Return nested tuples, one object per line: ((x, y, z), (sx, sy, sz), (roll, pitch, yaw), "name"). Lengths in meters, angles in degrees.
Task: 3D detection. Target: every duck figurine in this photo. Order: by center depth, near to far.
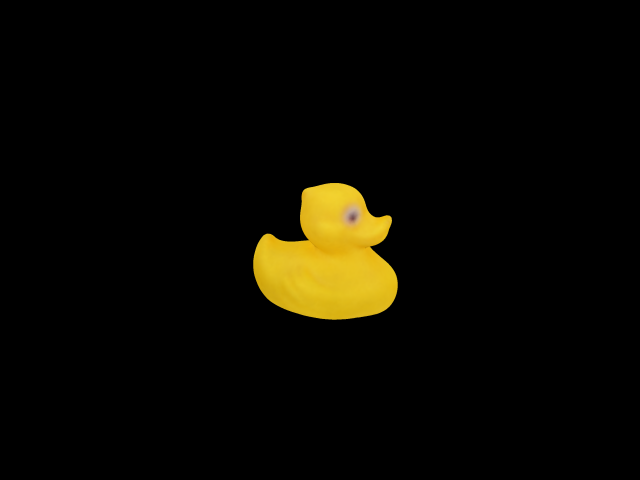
((0.004, 0.001, 0.400), (0.104, 0.086, 0.077), (6, 28, 12), "duck figurine")
